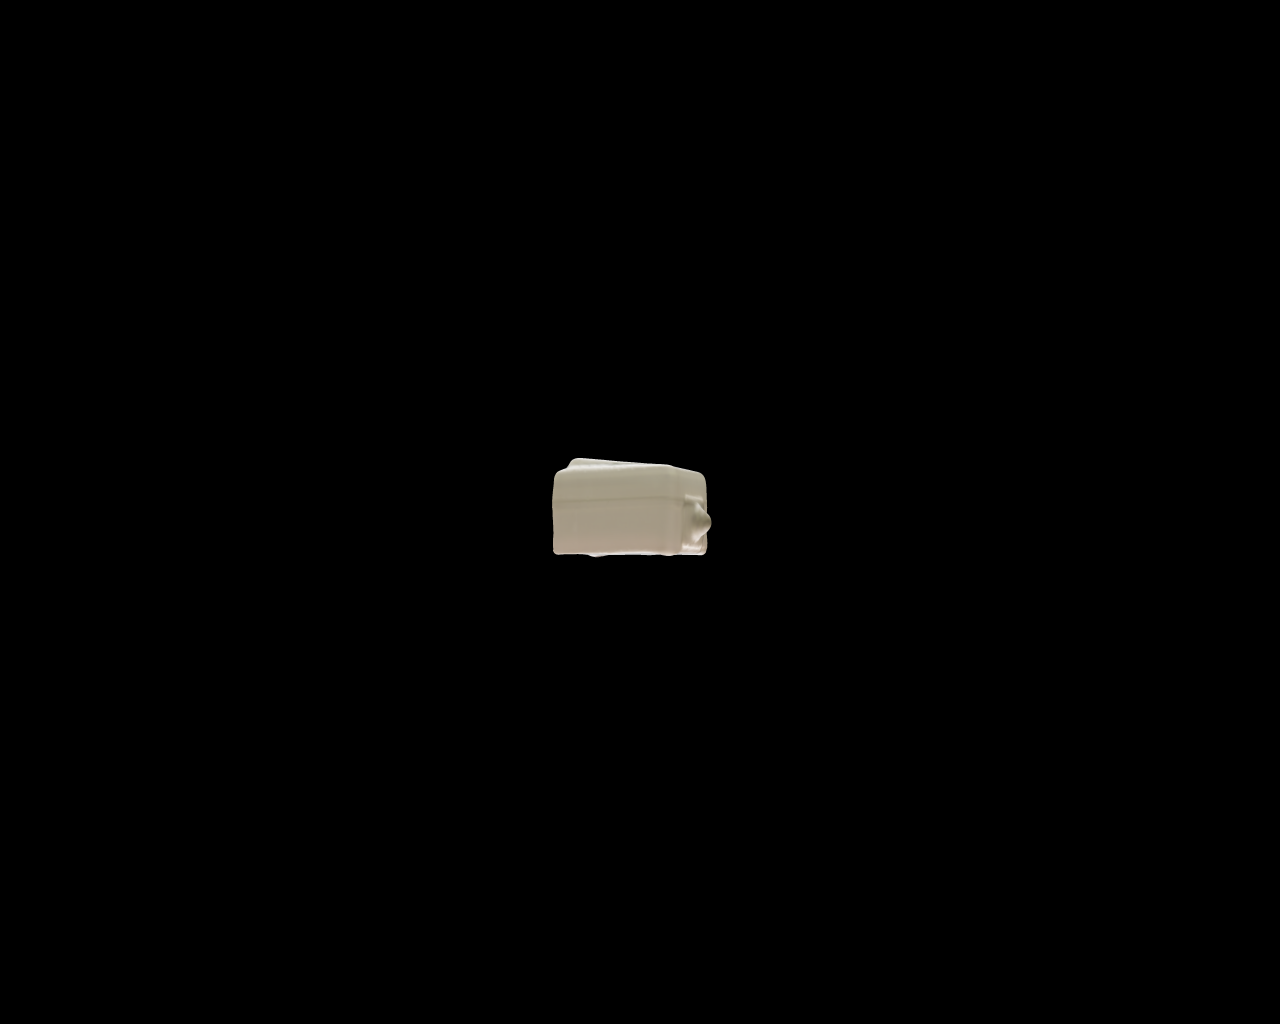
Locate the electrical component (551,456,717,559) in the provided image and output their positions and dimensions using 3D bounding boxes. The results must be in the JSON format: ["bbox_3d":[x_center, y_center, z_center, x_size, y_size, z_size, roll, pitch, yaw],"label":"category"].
[{"bbox_3d":[0.001,-0.003,0.650,0.096,0.061,0.062,-1,-4,23],"label":"electrical component"}]
